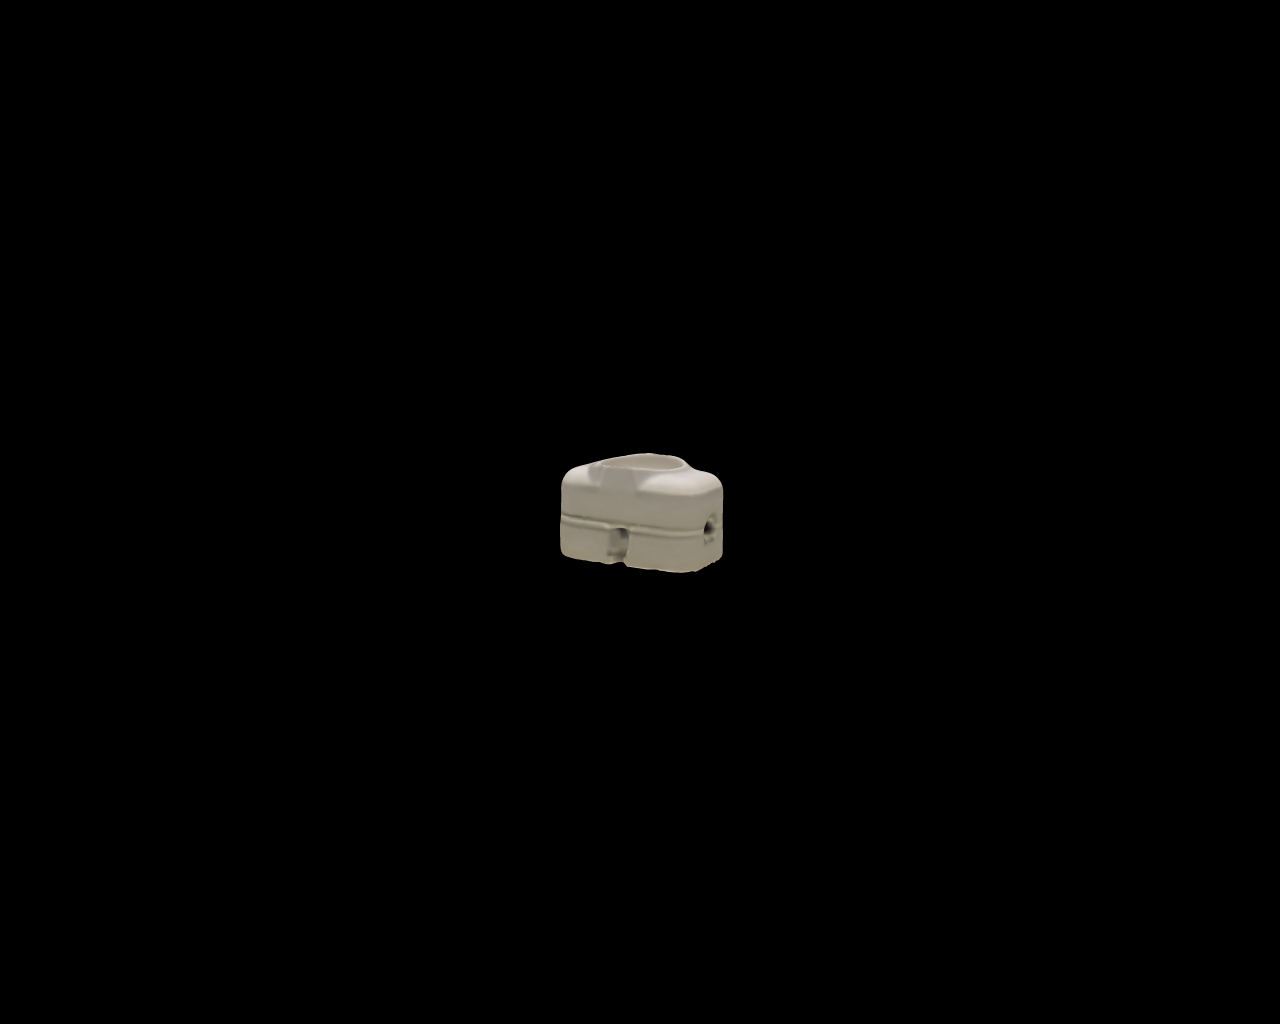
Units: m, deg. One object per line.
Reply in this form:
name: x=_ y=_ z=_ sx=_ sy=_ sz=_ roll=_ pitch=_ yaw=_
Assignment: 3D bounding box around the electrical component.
electrical component: x=0.001 y=-0.003 z=0.650 sx=0.095 sy=0.059 sz=0.054 roll=8 pitch=15 yaw=30
